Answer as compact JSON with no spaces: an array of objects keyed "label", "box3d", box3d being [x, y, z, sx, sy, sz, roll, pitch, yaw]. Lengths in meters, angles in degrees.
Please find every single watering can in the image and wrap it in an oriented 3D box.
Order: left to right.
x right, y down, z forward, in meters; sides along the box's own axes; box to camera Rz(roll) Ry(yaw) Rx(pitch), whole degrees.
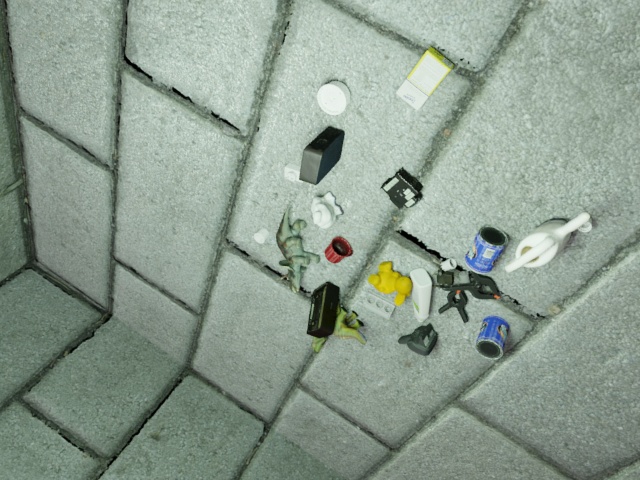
[{"label":"watering can","box3d":[0.716,-0.006,1.586,0.105,0.227,0.341,53,136,11]}]

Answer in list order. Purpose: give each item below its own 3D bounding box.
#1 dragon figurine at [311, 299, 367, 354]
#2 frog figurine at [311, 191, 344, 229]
[{"label":"dragon figurine","box3d":[0.063,0.412,2.278,0.121,0.416,0.242,40,98,-22]},{"label":"frog figurine","box3d":[0.006,-0.101,2.013,0.123,0.162,0.134,7,126,30]}]
